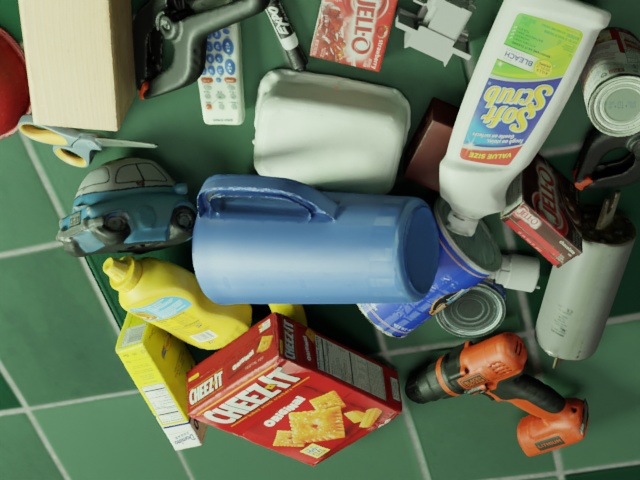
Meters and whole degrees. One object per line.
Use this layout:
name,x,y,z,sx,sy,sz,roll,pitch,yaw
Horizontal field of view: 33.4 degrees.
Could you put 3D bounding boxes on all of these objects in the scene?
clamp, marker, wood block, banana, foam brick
clamp,-0.131,-0.212,1.046,0.165,0.036,0.210,43,133,20
marker,-0.041,-0.223,1.073,0.020,0.020,0.121,-16,122,17
wood block,-0.239,-0.221,1.054,0.091,0.090,0.206,5,125,3
banana,-0.051,0.092,1.289,0.069,0.037,0.198,-1,125,6
clamp,0.343,-0.101,1.106,0.120,0.039,0.172,37,127,-12
foam brick,0.125,-0.099,1.123,0.051,0.053,0.078,20,124,-8

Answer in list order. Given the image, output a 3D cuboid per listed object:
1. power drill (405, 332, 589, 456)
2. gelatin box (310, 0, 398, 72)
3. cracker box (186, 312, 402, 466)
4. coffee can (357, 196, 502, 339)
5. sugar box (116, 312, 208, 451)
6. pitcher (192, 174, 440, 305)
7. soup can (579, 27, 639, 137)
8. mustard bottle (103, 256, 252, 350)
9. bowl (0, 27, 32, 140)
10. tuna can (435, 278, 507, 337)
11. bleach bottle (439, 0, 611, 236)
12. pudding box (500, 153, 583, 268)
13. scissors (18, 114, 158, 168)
power drill,0.221,0.195,1.309,0.187,0.057,0.185,35,140,-23
gelatin box,0.035,-0.219,1.061,0.073,0.030,0.089,13,126,-3
cracker box,-0.030,0.188,1.299,0.213,0.072,0.164,29,128,-36
coffee can,0.115,0.030,1.186,0.102,0.102,0.140,39,121,-20
sugar box,-0.189,0.167,1.325,0.048,0.093,0.176,-16,123,17
pitcher,-0.007,0.001,1.116,0.243,0.149,0.145,1,95,28
soup can,0.287,-0.154,1.035,0.068,0.102,0.068,3,126,4
mustard bottle,-0.174,0.067,1.234,0.096,0.058,0.191,-18,144,35
bowl,-0.388,-0.161,1.135,0.162,0.055,0.162,3,126,5
tuna can,0.176,0.073,1.252,0.086,0.033,0.086,3,126,4
bleach bottle,0.188,-0.119,1.045,0.102,0.068,0.251,21,107,5
pudding box,0.231,-0.037,1.117,0.090,0.113,0.039,39,124,-20
scissors,-0.234,-0.096,1.132,0.202,0.016,0.096,15,159,26
